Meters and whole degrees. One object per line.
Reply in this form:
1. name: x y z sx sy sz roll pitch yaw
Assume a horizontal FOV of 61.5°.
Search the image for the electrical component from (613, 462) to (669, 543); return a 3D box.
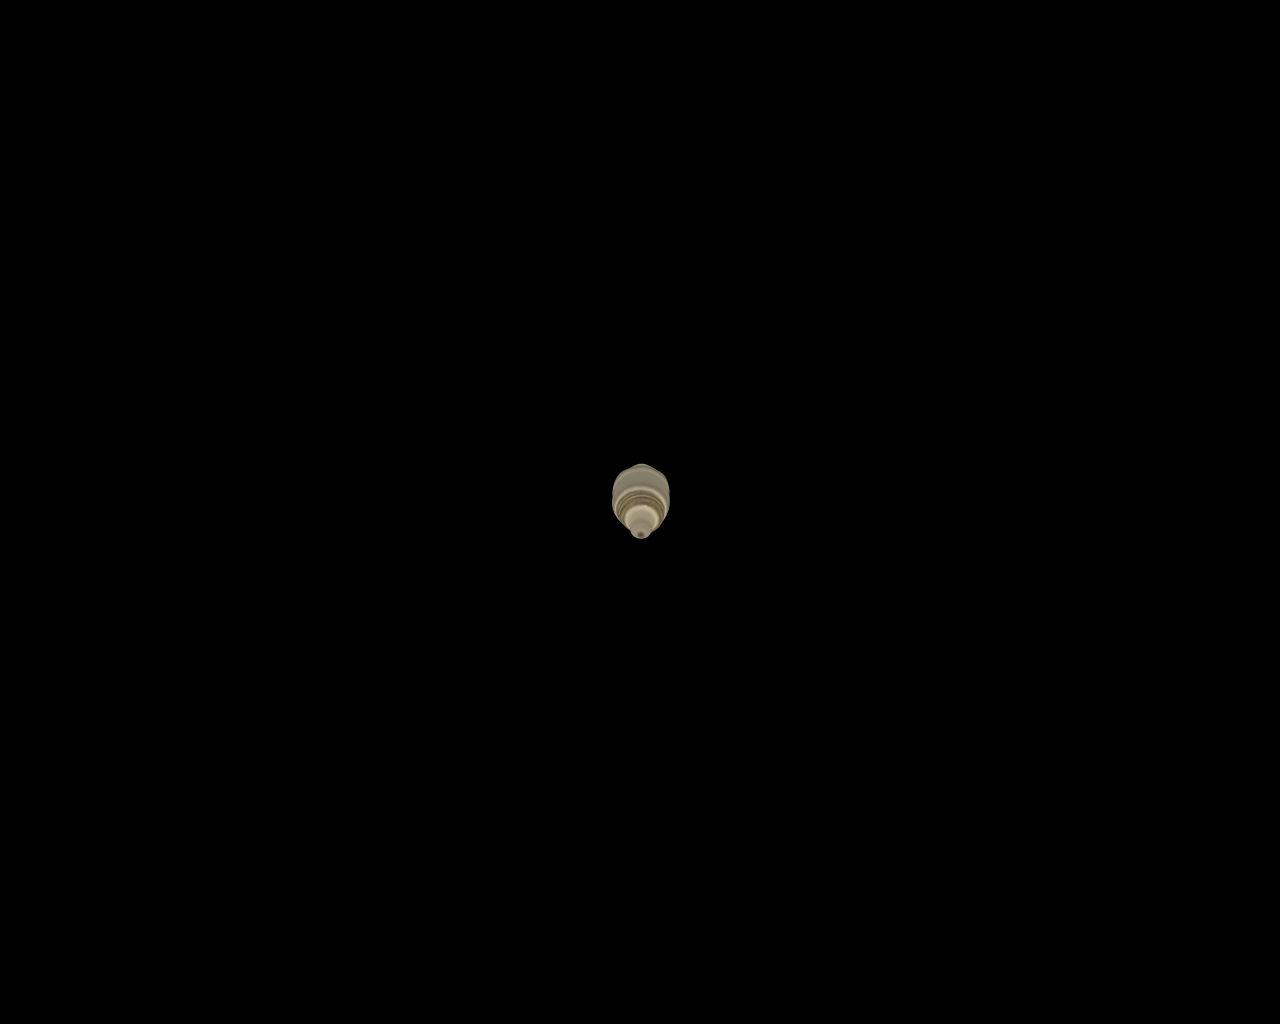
1. electrical component: 0.001 -0.003 0.650 0.035 0.035 0.061 0 32 0
